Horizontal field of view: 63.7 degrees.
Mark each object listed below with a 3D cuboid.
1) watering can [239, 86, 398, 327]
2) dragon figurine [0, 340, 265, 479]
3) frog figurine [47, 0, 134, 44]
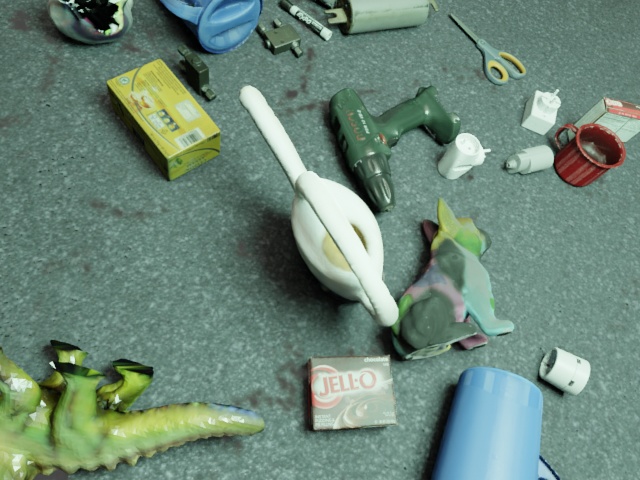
[{"bbox_3d":[0.002,-0.035,0.694,0.104,0.221,0.352,-30,73,-4],"label":"watering can"},{"bbox_3d":[-0.291,0.252,0.573,0.410,0.121,0.245,18,79,0],"label":"dragon figurine"},{"bbox_3d":[-0.392,-0.399,0.872,0.138,0.120,0.161,-35,40,-16],"label":"frog figurine"}]
